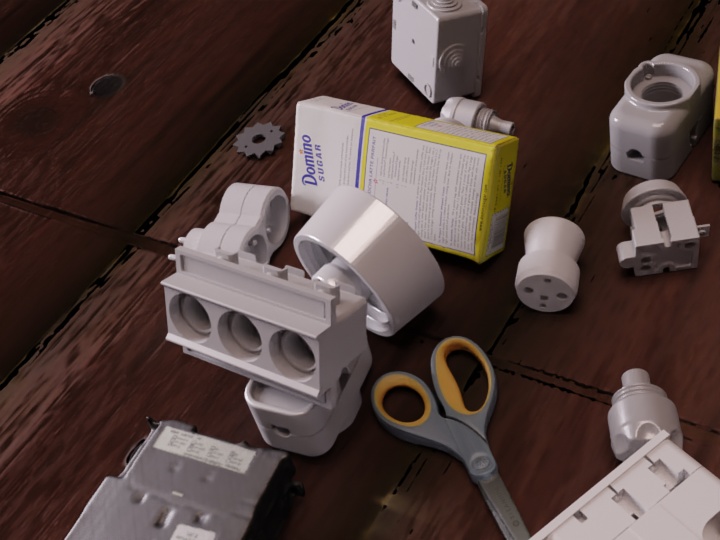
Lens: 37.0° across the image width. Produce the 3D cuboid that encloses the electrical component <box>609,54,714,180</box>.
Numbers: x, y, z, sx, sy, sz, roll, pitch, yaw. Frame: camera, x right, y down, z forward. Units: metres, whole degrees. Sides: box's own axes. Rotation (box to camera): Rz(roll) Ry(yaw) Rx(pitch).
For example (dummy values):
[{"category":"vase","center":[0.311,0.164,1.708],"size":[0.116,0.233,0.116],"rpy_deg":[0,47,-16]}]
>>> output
[{"category":"electrical component","center":[0.239,-0.125,0.849],"size":[0.054,0.059,0.095],"rpy_deg":[22,56,31]}]

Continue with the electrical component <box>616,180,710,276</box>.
[{"category":"electrical component","center":[0.216,-0.031,0.777],"size":[0.066,0.048,0.055],"rpy_deg":[-9,54,8]}]

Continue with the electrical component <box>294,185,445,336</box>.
[{"category":"electrical component","center":[0.000,0.000,0.766],"size":[0.108,0.108,0.060],"rpy_deg":[32,68,36]}]

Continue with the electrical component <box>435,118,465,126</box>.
[{"category":"electrical component","center":[0.064,-0.091,0.875],"size":[0.045,0.045,0.055],"rpy_deg":[10,50,23]}]

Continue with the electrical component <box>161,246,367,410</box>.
[{"category":"electrical component","center":[-0.060,0.031,0.693],"size":[0.121,0.078,0.063],"rpy_deg":[17,32,28]}]

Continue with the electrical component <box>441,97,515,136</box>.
[{"category":"electrical component","center":[0.100,-0.124,0.904],"size":[0.061,0.035,0.035],"rpy_deg":[16,54,25]}]

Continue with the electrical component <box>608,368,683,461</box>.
[{"category":"electrical component","center":[0.177,0.091,0.673],"size":[0.043,0.043,0.062],"rpy_deg":[-6,45,9]}]

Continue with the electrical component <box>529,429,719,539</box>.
[{"category":"electrical component","center":[0.114,0.184,0.557],"size":[0.186,0.105,0.060],"rpy_deg":[-34,48,-17]}]

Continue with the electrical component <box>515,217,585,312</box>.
[{"category":"electrical component","center":[0.137,-0.004,0.773],"size":[0.045,0.045,0.055],"rpy_deg":[3,49,18]}]

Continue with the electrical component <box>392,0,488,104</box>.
[{"category":"electrical component","center":[0.067,-0.205,0.947],"size":[0.048,0.099,0.099],"rpy_deg":[-17,44,-19]}]

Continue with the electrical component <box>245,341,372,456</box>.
[{"category":"electrical component","center":[-0.032,0.075,0.733],"size":[0.054,0.059,0.095],"rpy_deg":[10,51,23]}]

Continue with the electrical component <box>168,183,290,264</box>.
[{"category":"electrical component","center":[-0.114,-0.013,0.844],"size":[0.074,0.052,0.138],"rpy_deg":[8,51,21]}]
